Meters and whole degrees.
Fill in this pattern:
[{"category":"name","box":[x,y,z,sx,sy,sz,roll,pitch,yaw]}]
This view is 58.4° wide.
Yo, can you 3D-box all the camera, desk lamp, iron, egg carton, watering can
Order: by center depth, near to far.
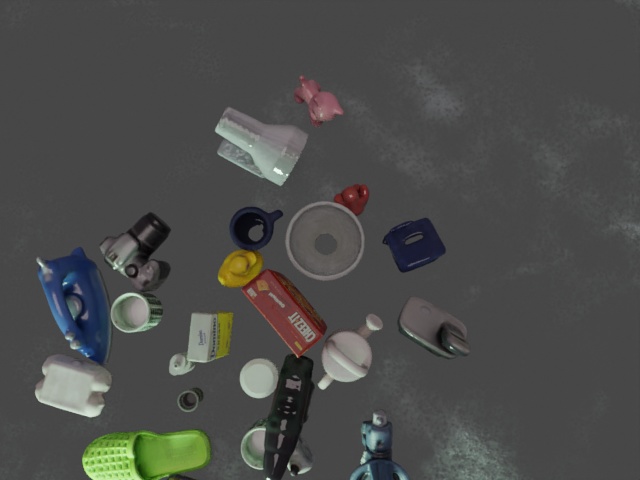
[{"category":"watering can","box":[0.056,0.222,1.136,0.101,0.194,0.173,17,85,4]},{"category":"desk lamp","box":[-0.124,-0.192,1.170,0.203,0.213,0.118,27,86,4]},{"category":"iron","box":[-0.513,0.145,1.186,0.118,0.141,0.258,-22,84,0]},{"category":"egg carton","box":[-0.518,0.305,1.208,0.150,0.069,0.107,15,85,3]},{"category":"camera","box":[-0.375,0.018,1.214,0.143,0.101,0.137,42,87,5]}]

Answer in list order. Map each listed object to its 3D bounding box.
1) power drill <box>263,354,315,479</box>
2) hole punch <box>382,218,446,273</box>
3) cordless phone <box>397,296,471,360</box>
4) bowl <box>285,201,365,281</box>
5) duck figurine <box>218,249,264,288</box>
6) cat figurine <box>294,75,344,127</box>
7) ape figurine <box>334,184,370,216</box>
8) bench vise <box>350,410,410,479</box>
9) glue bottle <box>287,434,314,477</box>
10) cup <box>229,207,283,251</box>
[{"category":"power drill","box":[-0.059,0.335,1.122,0.075,0.208,0.230,11,85,3]},{"category":"hole punch","box":[0.196,0.009,1.204,0.108,0.091,0.101,-24,84,0]},{"category":"cordless phone","box":[0.231,0.178,1.140,0.147,0.185,0.094,28,86,4]},{"category":"bowl","box":[0.011,0.004,1.218,0.167,0.075,0.167,0,85,2]},{"category":"duck figurine","box":[-0.172,0.058,1.212,0.104,0.086,0.077,-34,84,-2]},{"category":"cat figurine","box":[-0.005,-0.299,1.225,0.067,0.118,0.128,-36,85,-2]},{"category":"ape figurine","box":[0.068,-0.090,1.216,0.077,0.092,0.076,0,85,2]},{"category":"bench vise","box":[0.105,0.446,1.101,0.121,0.220,0.207,-17,84,0]},{"category":"glue bottle","box":[-0.046,0.433,1.130,0.037,0.173,0.078,-32,84,-1]},{"category":"cup","box":[-0.128,-0.027,1.214,0.118,0.095,0.091,-30,84,-1]}]
